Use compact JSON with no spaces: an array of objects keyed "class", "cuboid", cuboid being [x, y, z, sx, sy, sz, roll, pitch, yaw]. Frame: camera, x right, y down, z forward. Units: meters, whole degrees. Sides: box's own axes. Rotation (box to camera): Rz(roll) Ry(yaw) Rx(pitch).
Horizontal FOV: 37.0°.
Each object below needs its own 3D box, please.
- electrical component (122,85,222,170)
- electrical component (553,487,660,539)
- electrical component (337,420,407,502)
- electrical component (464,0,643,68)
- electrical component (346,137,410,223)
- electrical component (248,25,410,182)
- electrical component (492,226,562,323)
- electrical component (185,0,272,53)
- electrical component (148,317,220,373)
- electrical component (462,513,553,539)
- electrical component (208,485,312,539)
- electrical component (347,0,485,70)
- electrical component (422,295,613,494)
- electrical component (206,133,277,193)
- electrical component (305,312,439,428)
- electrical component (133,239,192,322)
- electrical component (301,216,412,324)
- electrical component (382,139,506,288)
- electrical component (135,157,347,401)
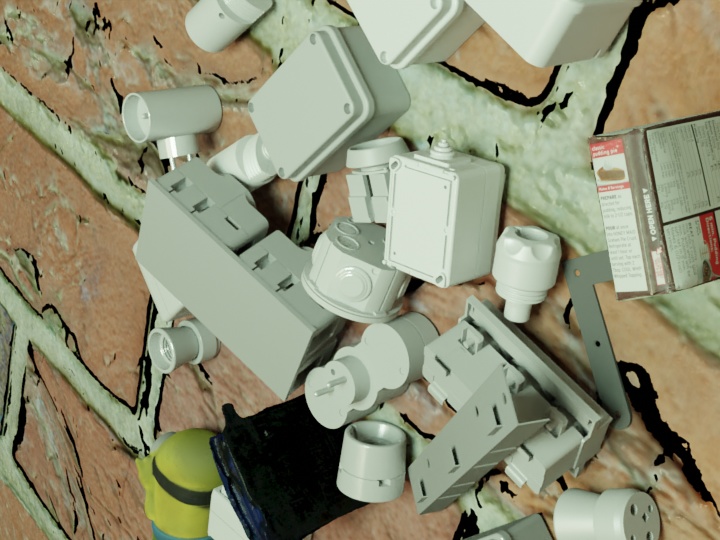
[{"class":"electrical component","cuboid":[-0.162,-0.121,0.951,0.043,0.077,0.079,-2,101,47]},{"class":"electrical component","cuboid":[0.163,0.167,0.712,0.055,0.045,0.045,-12,92,48]},{"class":"electrical component","cuboid":[0.011,0.153,0.866,0.055,0.055,0.047,21,113,42]},{"class":"electrical component","cuboid":[0.106,-0.181,0.643,0.113,0.078,0.057,51,136,24]},{"class":"electrical component","cuboid":[0.017,-0.067,0.799,0.066,0.048,0.055,4,112,47]},{"class":"electrical component","cuboid":[-0.026,-0.126,0.818,0.113,0.057,0.078,-37,74,46]},{"class":"electrical component","cuboid":[0.110,0.004,0.721,0.043,0.043,0.062,28,122,39]},{"class":"electrical component","cuboid":[-0.105,-0.217,0.886,0.081,0.043,0.043,-28,81,47]},{"class":"electrical component","cuboid":[-0.169,0.071,1.032,0.045,0.055,0.045,17,114,43]},{"class":"electrical component","cuboid":[0.105,0.248,0.790,0.109,0.056,0.108,-36,75,46]},{"class":"electrical component","cuboid":[-0.087,0.233,0.988,0.096,0.062,0.061,30,122,38]},{"class":"electrical component","cuboid":[0.032,-0.202,0.732,0.078,0.057,0.113,-40,72,46]},{"class":"electrical component","cuboid":[0.102,0.086,0.730,0.121,0.063,0.078,46,155,28]},{"class":"electrical component","cuboid":[-0.092,-0.091,0.910,0.081,0.043,0.043,-23,85,48]},{"class":"electrical component","cuboid":[-0.004,0.085,0.845,0.138,0.074,0.052,-40,72,46]},{"class":"electrical component","cuboid":[-0.167,-0.007,1.000,0.061,0.062,0.096,-37,74,53]},{"class":"electrical component","cuboid":[0.000,0.000,0.812,0.080,0.080,0.051,41,123,32]},{"class":"electrical component","cuboid":[0.061,-0.045,0.746,0.062,0.061,0.096,23,118,41]},{"class":"electrical component","cuboid":[-0.097,0.004,0.897,0.186,0.060,0.105,42,142,15]}]
